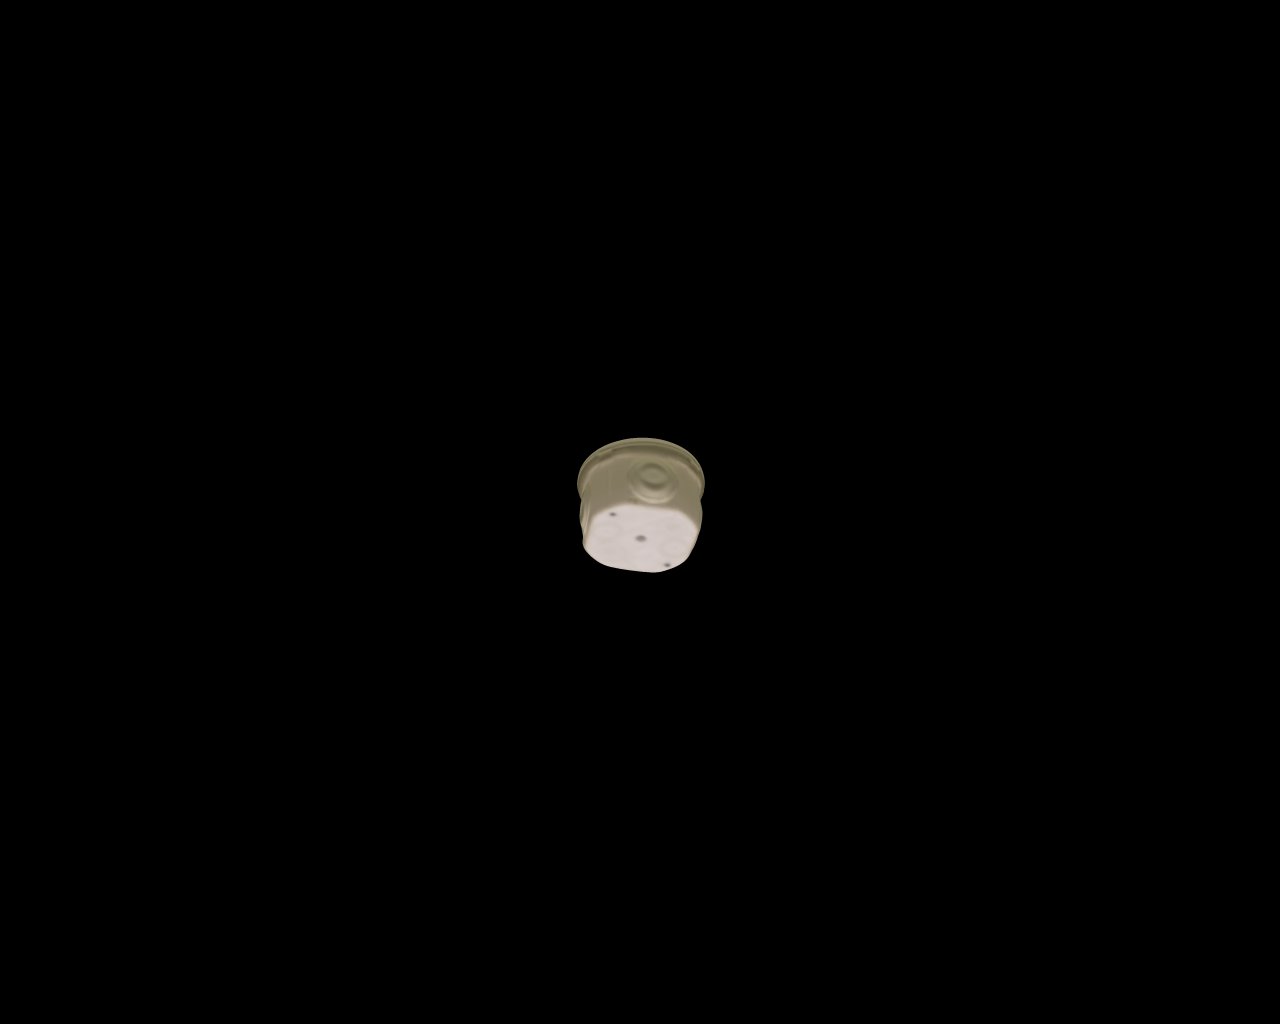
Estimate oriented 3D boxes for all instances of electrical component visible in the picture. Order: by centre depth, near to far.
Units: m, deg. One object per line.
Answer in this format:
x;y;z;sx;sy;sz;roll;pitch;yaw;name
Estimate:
0.001;-0.003;0.650;0.080;0.051;0.080;0;-39;0;electrical component
